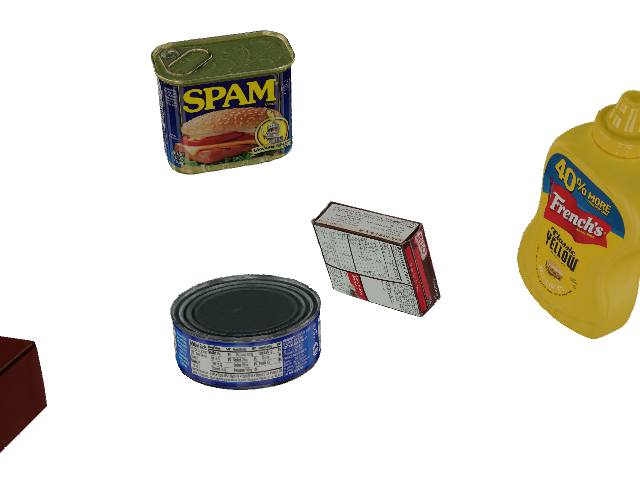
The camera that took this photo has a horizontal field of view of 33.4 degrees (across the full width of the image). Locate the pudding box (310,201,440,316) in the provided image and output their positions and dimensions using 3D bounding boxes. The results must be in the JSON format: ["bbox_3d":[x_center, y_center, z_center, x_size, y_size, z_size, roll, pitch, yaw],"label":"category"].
[{"bbox_3d":[0.053,0.017,1.012,0.114,0.090,0.039,14,45,37],"label":"pudding box"}]

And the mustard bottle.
[{"bbox_3d":[0.193,-0.024,0.737,0.058,0.192,0.096,-20,52,-22],"label":"mustard bottle"}]

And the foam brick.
[{"bbox_3d":[-0.224,0.103,0.694,0.053,0.051,0.078,6,29,22],"label":"foam brick"}]

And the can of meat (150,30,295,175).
[{"bbox_3d":[-0.070,-0.102,0.794,0.102,0.084,0.057,-10,40,-12],"label":"can of meat"}]

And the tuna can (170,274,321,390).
[{"bbox_3d":[-0.042,0.051,0.612,0.086,0.034,0.086,-2,22,1],"label":"tuna can"}]
